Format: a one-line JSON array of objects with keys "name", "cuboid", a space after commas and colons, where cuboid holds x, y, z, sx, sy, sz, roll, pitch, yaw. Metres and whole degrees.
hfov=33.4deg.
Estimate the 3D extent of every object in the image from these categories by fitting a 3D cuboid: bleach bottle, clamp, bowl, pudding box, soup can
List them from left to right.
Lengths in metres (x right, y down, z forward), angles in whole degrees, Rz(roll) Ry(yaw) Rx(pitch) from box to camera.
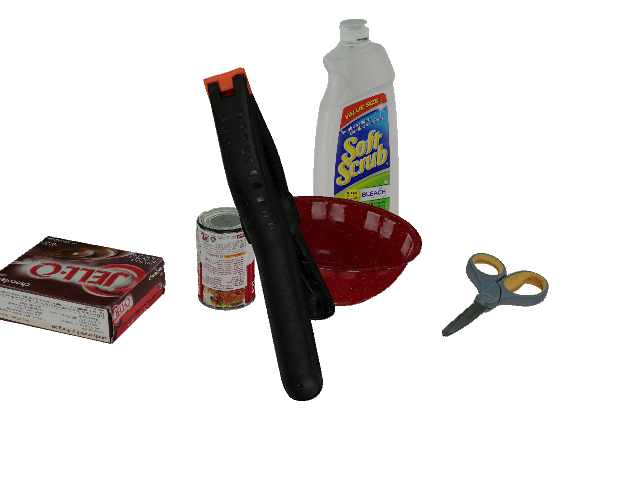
[{"name": "pudding box", "cuboid": [-0.194, 0.038, 0.853, 0.114, 0.039, 0.090, 8, 25, 18]}, {"name": "soup can", "cuboid": [-0.110, 0.020, 1.238, 0.068, 0.102, 0.068, 1, 25, -1]}, {"name": "clamp", "cuboid": [-0.031, -0.012, 0.721, 0.036, 0.210, 0.164, -16, 6, 7]}, {"name": "bowl", "cuboid": [0.009, 0.015, 0.967, 0.162, 0.055, 0.162, 5, 24, -3]}, {"name": "bleach bottle", "cuboid": [0.033, -0.114, 1.166, 0.102, 0.251, 0.068, -8, 25, -10]}]

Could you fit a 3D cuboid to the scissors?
[{"name": "scissors", "cuboid": [0.154, 0.050, 1.071, 0.201, 0.016, 0.096, -11, 37, -44]}]
